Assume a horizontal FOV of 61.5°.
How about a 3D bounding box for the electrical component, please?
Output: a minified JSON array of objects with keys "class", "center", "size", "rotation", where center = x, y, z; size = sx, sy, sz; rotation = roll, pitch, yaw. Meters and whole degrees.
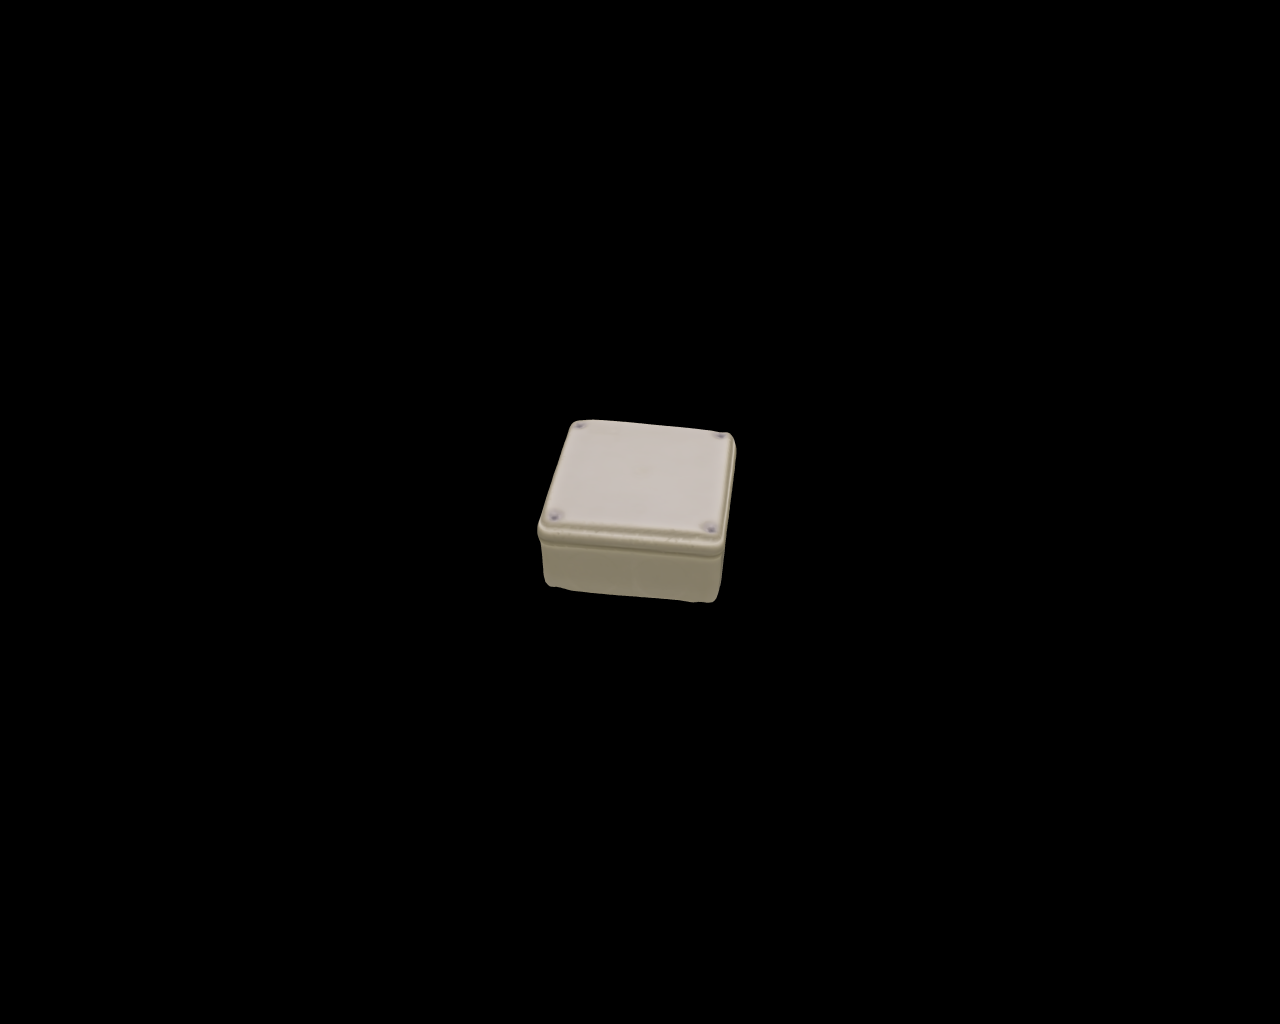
[{"class":"electrical component","center":[0.001,-0.003,0.650],"size":[0.109,0.056,0.109],"rotation":[5,40,6]}]
